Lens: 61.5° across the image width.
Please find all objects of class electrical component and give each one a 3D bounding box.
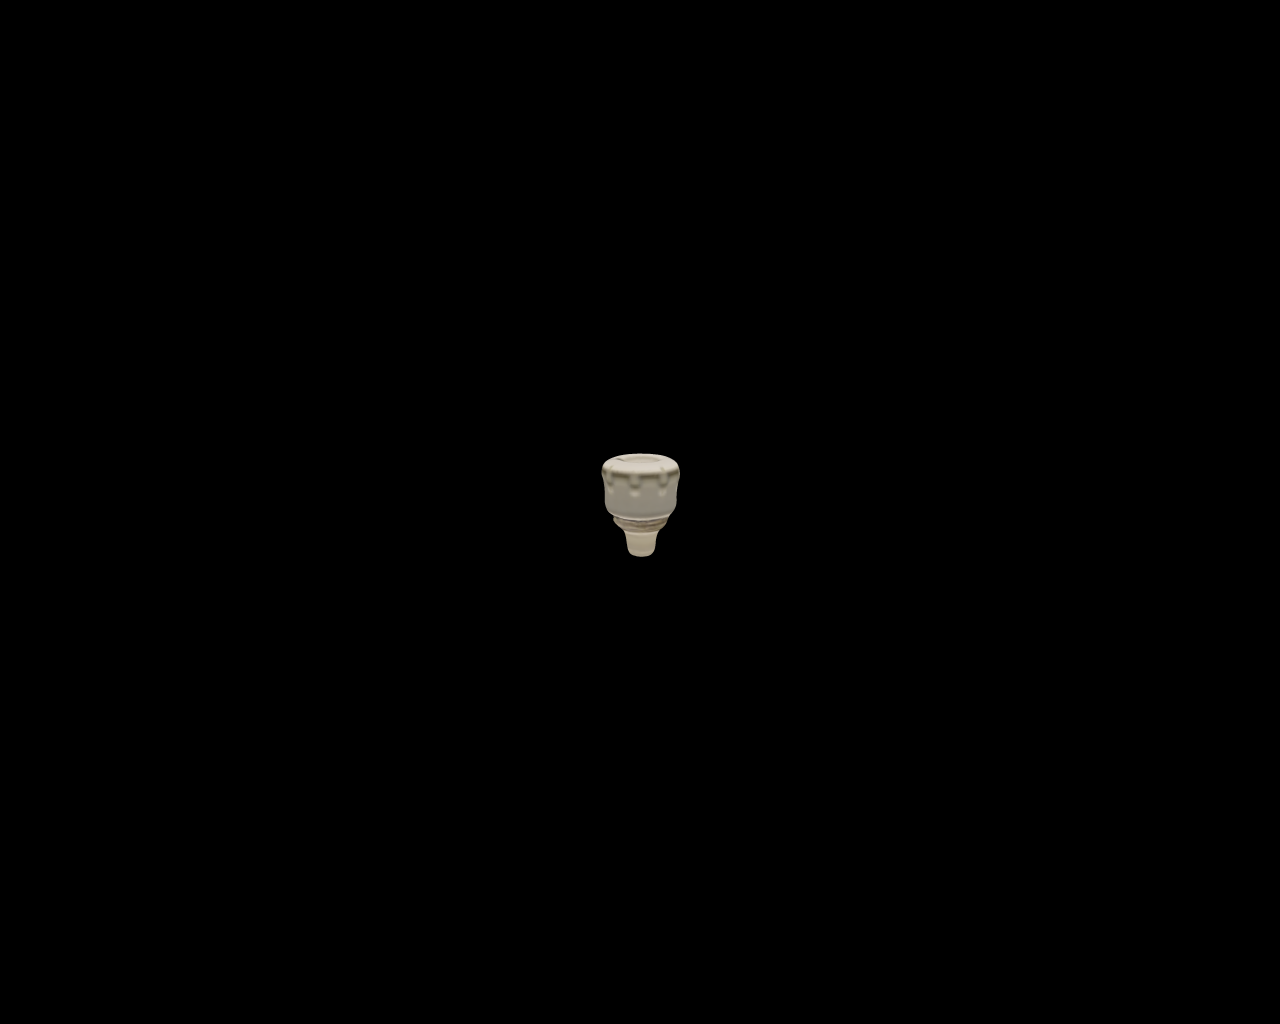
[{"bbox_3d":[0.001,-0.003,0.650,0.048,0.062,0.048,0,14,0],"label":"electrical component"}]
